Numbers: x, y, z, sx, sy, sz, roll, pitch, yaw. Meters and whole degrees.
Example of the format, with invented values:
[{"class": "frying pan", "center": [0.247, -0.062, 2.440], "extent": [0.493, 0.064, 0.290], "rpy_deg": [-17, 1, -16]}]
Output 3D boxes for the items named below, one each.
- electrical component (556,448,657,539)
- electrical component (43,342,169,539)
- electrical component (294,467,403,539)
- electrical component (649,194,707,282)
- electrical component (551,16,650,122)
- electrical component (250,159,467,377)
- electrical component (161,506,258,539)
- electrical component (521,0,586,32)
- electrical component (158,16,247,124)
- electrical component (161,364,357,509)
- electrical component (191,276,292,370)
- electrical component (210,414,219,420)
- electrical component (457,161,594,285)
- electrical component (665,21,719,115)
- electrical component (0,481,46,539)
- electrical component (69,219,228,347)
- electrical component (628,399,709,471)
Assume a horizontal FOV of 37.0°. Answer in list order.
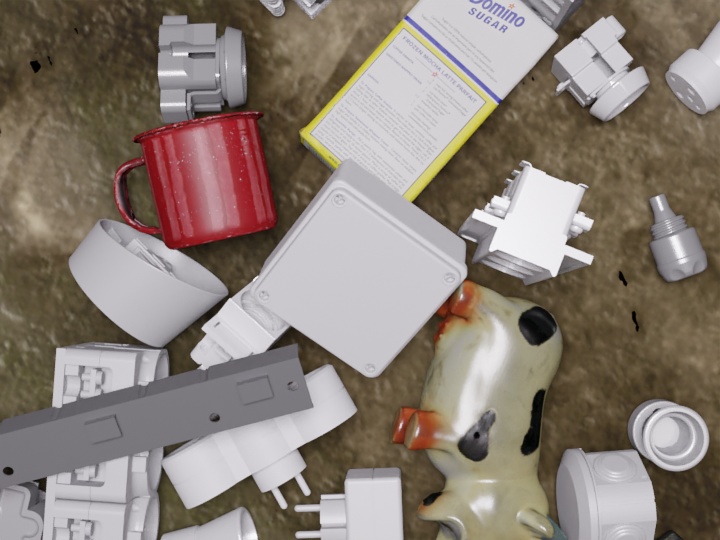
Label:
[{"class": "electrical component", "center": [0.168, 0.163, 0.744], "extent": [0.051, 0.080, 0.080], "rpy_deg": [-4, 89, -4]}, {"class": "electrical component", "center": [-0.172, 0.128, 0.747], "extent": [0.062, 0.089, 0.150], "rpy_deg": [4, 89, 2]}, {"class": "electrical component", "center": [-0.008, 0.177, 0.764], "extent": [0.077, 0.047, 0.065], "rpy_deg": [-2, 88, 2]}, {"class": "electrical component", "center": [0.223, -0.024, 0.768], "extent": [0.035, 0.035, 0.061], "rpy_deg": [-20, 86, 1]}, {"class": "electrical component", "center": [0.172, -0.140, 0.767], "extent": [0.066, 0.048, 0.055], "rpy_deg": [-39, 81, 0]}, {"class": "electrical component", "center": [0.000, 0.000, 0.736], "extent": [0.109, 0.056, 0.108], "rpy_deg": [35, 115, -10]}, {"class": "electrical component", "center": [-0.109, 0.199, 0.770], "extent": [0.065, 0.044, 0.044], "rpy_deg": [-16, 89, 6]}, {"class": "electrical component", "center": [0.178, -0.258, 0.738], "extent": [0.060, 0.105, 0.186], "rpy_deg": [43, 90, 2]}, {"class": "electrical component", "center": [-0.111, -0.143, 0.766], "extent": [0.057, 0.058, 0.078], "rpy_deg": [-2, 69, -2]}, {"class": "electrical component", "center": [-0.063, 0.132, 0.761], "extent": [0.138, 0.052, 0.073], "rpy_deg": [-30, 90, -3]}, {"class": "electrical component", "center": [-0.082, 0.046, 0.756], "extent": [0.042, 0.081, 0.063], "rpy_deg": [41, 119, 3]}, {"class": "electrical component", "center": [-0.111, 0.091, 0.760], "extent": [0.035, 0.061, 0.035], "rpy_deg": [0, 89, 1]}, {"class": "electrical component", "center": [0.113, -0.029, 0.727], "extent": [0.079, 0.121, 0.063], "rpy_deg": [22, 87, 2]}, {"class": "electrical component", "center": [0.252, -0.144, 0.764], "extent": [0.055, 0.045, 0.045], "rpy_deg": [-42, 88, 1]}, {"class": "electrical component", "center": [-0.245, 0.185, 0.765], "extent": [0.058, 0.057, 0.078], "rpy_deg": [13, 89, 2]}, {"class": "electrical component", "center": [-0.149, 0.004, 0.747], "extent": [0.064, 0.099, 0.099], "rpy_deg": [-45, 88, 6]}, {"class": "electrical component", "center": [0.215, 0.115, 0.754], "extent": [0.045, 0.055, 0.045], "rpy_deg": [0, 89, 1]}]
